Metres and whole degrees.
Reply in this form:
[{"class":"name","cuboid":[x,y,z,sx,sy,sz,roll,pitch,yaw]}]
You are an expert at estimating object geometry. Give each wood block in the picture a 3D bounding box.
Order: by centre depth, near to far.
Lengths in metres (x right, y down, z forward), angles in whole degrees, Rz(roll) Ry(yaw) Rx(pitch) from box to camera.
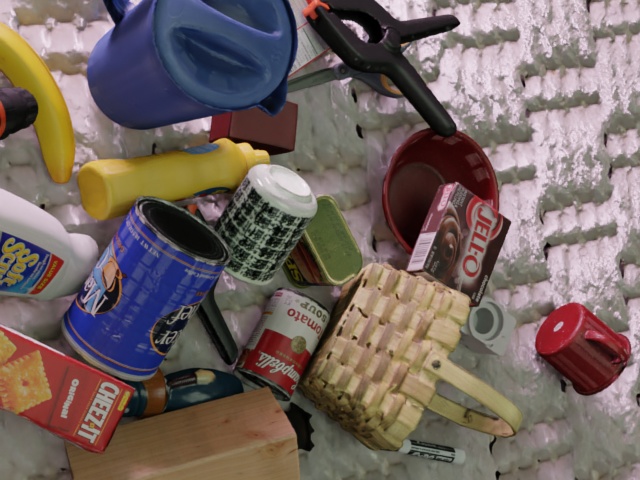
[{"class":"wood block","cuboid":[-0.130,0.222,1.024,0.205,0.090,0.091,-13,119,-16]}]

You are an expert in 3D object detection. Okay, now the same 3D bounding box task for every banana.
[{"class":"banana","cuboid":[-0.288,-0.146,1.019,0.069,0.037,0.197,-39,105,4]}]

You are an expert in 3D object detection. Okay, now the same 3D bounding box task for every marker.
[{"class":"marker","cuboid":[0.115,0.242,1.235,0.121,0.020,0.020,16,81,-28]}]

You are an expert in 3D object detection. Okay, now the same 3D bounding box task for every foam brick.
[{"class":"foam brick","cuboid":[-0.069,-0.123,1.127,0.078,0.051,0.053,10,82,-28]}]

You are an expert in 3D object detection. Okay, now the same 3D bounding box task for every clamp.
[{"class":"clamp","cuboid":[-0.147,0.050,1.087,0.120,0.039,0.171,-6,88,-34]},{"class":"clamp","cuboid":[0.078,-0.224,1.191,0.209,0.036,0.164,27,56,-23]}]

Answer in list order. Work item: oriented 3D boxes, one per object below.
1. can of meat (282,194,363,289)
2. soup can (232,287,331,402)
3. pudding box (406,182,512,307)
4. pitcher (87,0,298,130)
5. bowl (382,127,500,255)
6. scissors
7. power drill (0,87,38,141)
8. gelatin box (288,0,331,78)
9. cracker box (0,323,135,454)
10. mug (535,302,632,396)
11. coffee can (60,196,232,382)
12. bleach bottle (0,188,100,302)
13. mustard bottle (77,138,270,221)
[{"class":"can of meat","cuboid":[-0.007,0.002,1.138,0.057,0.084,0.102,-34,104,-26]},{"class":"soup can","cuboid":[-0.039,0.110,1.125,0.068,0.069,0.102,36,69,-23]},{"class":"pudding box","cuboid":[0.155,0.006,1.189,0.090,0.039,0.113,32,73,-25]},{"class":"pitcher","cuboid":[-0.137,-0.177,0.982,0.144,0.243,0.149,1,88,-29]},{"class":"bowl","cuboid":[0.128,-0.048,1.231,0.161,0.055,0.162,1,88,-29]},{"class":"scissors","cuboid":[0.038,-0.177,1.209,0.201,0.016,0.096,-38,106,-24]},{"class":"power drill","cuboid":[-0.350,-0.152,0.923,0.187,0.184,0.057,44,112,4]},{"class":"gelatin box","cuboid":[-0.036,-0.221,1.161,0.089,0.030,0.073,-39,106,-27]},{"class":"cracker box","cuboid":[-0.291,0.108,0.933,0.213,0.164,0.072,31,76,-24]},{"class":"mug","cuboid":[0.325,0.130,1.301,0.081,0.117,0.093,39,75,-17]},{"class":"coffee can","cuboid":[-0.161,0.045,0.988,0.102,0.103,0.140,27,107,-25]},{"class":"bleach bottle","cuboid":[-0.271,0.003,0.943,0.103,0.068,0.250,-43,154,13]},{"class":"mustard bottle","cuboid":[-0.137,-0.065,1.062,0.191,0.096,0.058,-14,95,-29]}]
